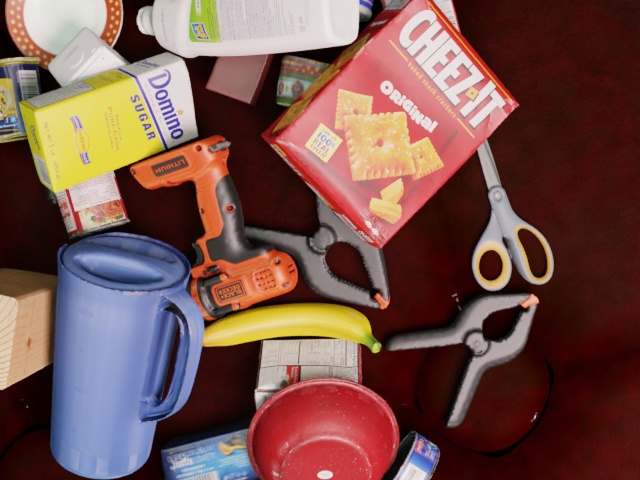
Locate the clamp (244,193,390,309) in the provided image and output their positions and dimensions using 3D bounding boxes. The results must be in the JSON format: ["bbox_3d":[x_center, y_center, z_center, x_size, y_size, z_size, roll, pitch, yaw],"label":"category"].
[{"bbox_3d":[-0.008,0.001,1.165,0.164,0.036,0.210,-37,88,8],"label":"clamp"}]

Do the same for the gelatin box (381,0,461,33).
[{"bbox_3d":[0.106,-0.248,1.150,0.073,0.030,0.089,-15,92,2],"label":"gelatin box"}]

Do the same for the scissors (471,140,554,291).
[{"bbox_3d":[0.180,-0.032,1.163,0.096,0.016,0.202,-32,90,4],"label":"scissors"}]

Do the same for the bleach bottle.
[{"bbox_3d":[-0.083,-0.238,1.076,0.251,0.067,0.102,3,101,33],"label":"bleach bottle"}]

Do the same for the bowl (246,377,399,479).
[{"bbox_3d":[0.005,0.223,1.096,0.162,0.055,0.162,-1,117,-3],"label":"bowl"}]

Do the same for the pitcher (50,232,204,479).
[{"bbox_3d":[-0.208,0.127,1.107,0.145,0.149,0.243,5,114,-14],"label":"pitcher"}]

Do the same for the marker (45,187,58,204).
[{"bbox_3d":[-0.303,-0.100,1.185,0.020,0.020,0.121,-8,93,3],"label":"marker"}]

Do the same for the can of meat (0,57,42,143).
[{"bbox_3d":[-0.347,-0.149,1.156,0.102,0.057,0.084,-6,95,24],"label":"can of meat"}]

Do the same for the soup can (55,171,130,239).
[{"bbox_3d":[-0.254,-0.059,1.160,0.068,0.068,0.102,-17,91,4],"label":"soup can"}]

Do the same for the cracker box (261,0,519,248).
[{"bbox_3d":[0.073,-0.123,1.092,0.213,0.072,0.164,-46,110,-4],"label":"cracker box"}]

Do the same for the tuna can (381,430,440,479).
[{"bbox_3d":[0.093,0.250,1.147,0.034,0.086,0.086,33,94,-1],"label":"tuna can"}]

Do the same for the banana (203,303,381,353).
[{"bbox_3d":[-0.030,0.092,1.156,0.198,0.069,0.037,0,108,8],"label":"banana"}]

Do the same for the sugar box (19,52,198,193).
[{"bbox_3d":[-0.214,-0.124,1.106,0.176,0.048,0.093,-25,125,-28],"label":"sugar box"}]

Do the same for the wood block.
[{"bbox_3d":[-0.326,0.086,1.102,0.090,0.206,0.091,9,93,2],"label":"wood block"}]

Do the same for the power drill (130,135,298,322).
[{"bbox_3d":[-0.133,-0.006,1.142,0.185,0.057,0.187,-19,98,21],"label":"power drill"}]

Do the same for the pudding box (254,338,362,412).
[{"bbox_3d":[-0.011,0.146,1.144,0.113,0.090,0.039,0,121,2],"label":"pudding box"}]

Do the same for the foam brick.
[{"bbox_3d":[-0.083,-0.189,1.152,0.053,0.051,0.078,22,94,1],"label":"foam brick"}]

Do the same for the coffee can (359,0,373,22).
[{"bbox_3d":[0.017,-0.310,1.115,0.103,0.103,0.140,11,93,2],"label":"coffee can"}]

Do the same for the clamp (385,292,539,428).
[{"bbox_3d":[0.158,0.107,1.161,0.120,0.039,0.171,43,91,-4],"label":"clamp"}]
